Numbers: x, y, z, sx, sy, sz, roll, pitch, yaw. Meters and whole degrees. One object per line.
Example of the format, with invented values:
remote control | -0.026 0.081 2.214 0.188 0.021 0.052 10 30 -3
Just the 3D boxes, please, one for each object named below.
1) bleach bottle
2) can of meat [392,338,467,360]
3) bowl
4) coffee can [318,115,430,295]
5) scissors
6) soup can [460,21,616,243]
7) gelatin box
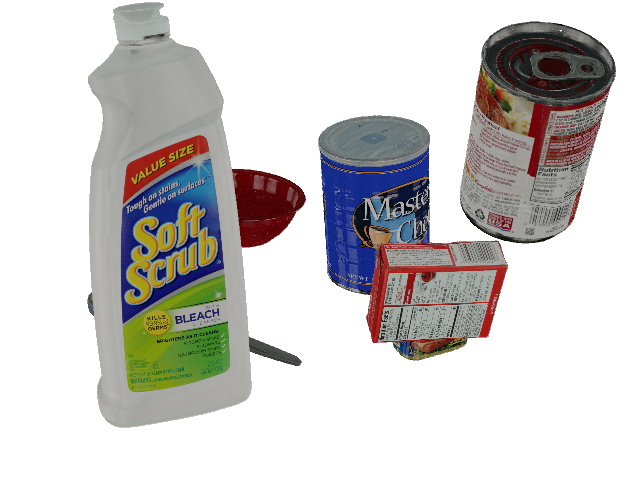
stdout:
bleach bottle | -0.102 -0.015 0.650 0.102 0.251 0.068 -9 21 -12
can of meat | 0.141 0.095 1.335 0.101 0.084 0.057 -11 30 -26
bowl | -0.101 -0.035 1.318 0.162 0.055 0.162 5 25 -2
coffee can | 0.053 -0.034 1.011 0.103 0.140 0.103 -3 29 1
scissors | -0.107 0.066 0.957 0.202 0.016 0.096 11 29 6
soup can | 0.114 -0.056 0.577 0.068 0.068 0.102 1 -45 -1
gelatin box | 0.080 0.036 0.753 0.089 0.073 0.030 -1 42 -8
